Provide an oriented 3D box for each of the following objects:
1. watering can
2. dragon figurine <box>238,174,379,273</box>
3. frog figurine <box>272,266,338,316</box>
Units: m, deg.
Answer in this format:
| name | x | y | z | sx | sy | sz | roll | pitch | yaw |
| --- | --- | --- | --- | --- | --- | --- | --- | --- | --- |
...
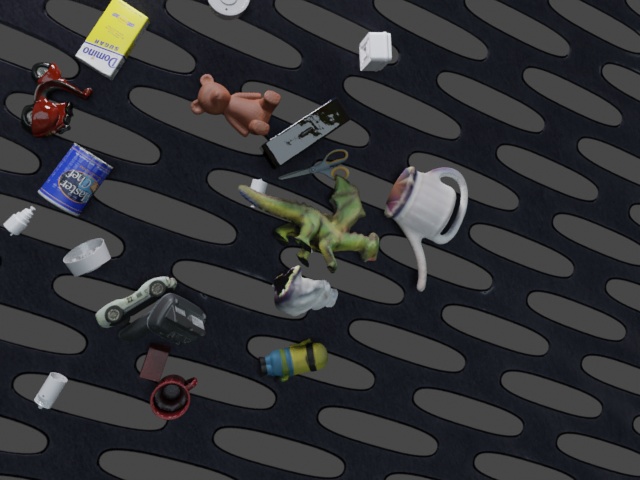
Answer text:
| name | x | y | z | sx | sy | sz | roll | pitch | yaw |
| --- | --- | --- | --- | --- | --- | --- | --- | --- | --- |
| watering can | 0.275 | -0.052 | 1.408 | 0.223 | 0.104 | 0.349 | 27 | 84 | -11 |
| dragon figurine | 0.004 | -0.069 | 1.362 | 0.407 | 0.121 | 0.246 | 46 | 68 | -13 |
| frog figurine | -0.035 | 0.151 | 1.336 | 0.158 | 0.125 | 0.135 | 34 | 117 | -20 |
